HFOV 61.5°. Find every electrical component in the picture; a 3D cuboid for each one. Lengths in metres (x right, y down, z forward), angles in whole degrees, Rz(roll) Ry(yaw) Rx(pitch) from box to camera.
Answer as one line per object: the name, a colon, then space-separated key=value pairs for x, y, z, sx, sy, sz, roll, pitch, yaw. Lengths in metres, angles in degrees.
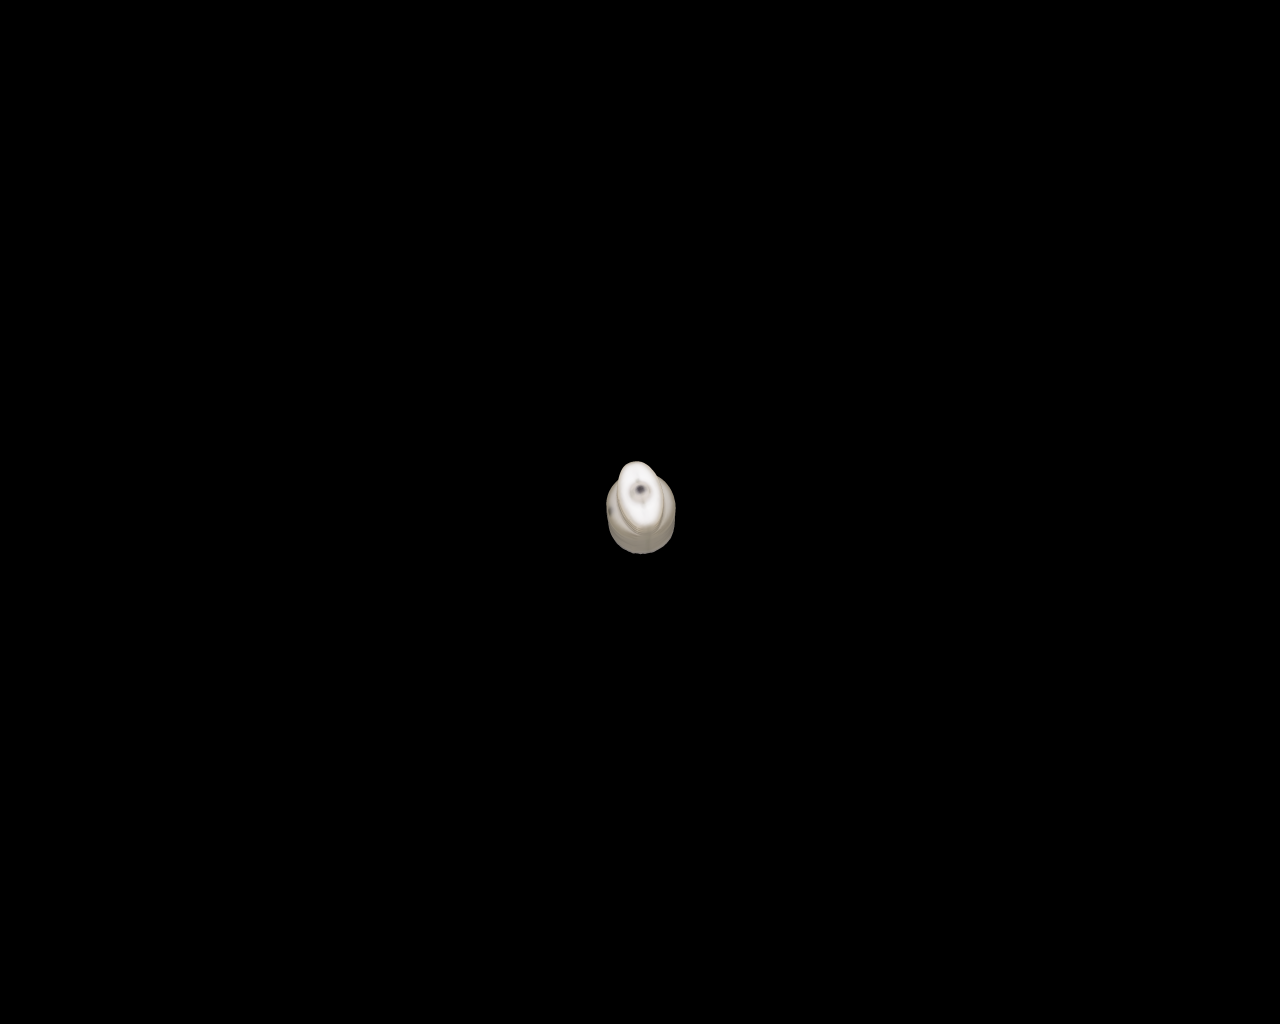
electrical component: x=0.001 y=-0.003 z=0.650 sx=0.043 sy=0.043 sz=0.081 roll=0 pitch=-16 yaw=0
